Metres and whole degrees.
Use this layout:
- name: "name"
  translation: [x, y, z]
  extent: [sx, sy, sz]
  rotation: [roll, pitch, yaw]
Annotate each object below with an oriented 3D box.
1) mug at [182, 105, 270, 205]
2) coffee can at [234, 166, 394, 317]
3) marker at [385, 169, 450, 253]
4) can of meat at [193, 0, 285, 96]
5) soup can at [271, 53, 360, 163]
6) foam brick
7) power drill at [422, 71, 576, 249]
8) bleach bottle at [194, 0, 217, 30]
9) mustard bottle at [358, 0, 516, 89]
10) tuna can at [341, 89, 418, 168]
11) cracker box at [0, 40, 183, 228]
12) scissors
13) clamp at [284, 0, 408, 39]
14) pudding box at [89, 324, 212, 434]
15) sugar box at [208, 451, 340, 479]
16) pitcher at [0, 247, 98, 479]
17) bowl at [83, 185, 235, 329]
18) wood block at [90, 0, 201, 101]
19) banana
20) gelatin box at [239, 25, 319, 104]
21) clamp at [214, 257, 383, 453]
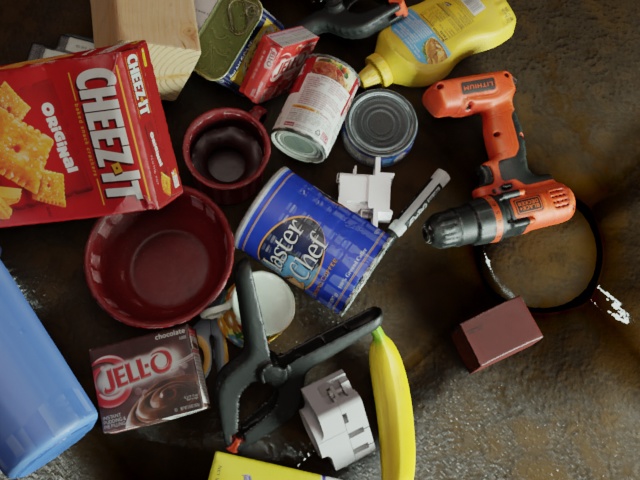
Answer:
- name: "mug"
  translation: [-0.095, -0.097, 1.169]
  extent: [0.093, 0.081, 0.117]
  rotation: [31, 75, 5]
- name: "coffee can"
  translation: [-0.007, 0.001, 1.137]
  extent: [0.140, 0.103, 0.102]
  rotation: [33, 75, 5]
- name: "marker"
  translation: [0.102, -0.031, 1.197]
  extent: [0.020, 0.020, 0.121]
  rotation: [40, 76, 7]
- name: "can of meat"
  translation: [-0.090, -0.217, 1.187]
  extent: [0.057, 0.083, 0.102]
  rotation: [33, 95, 21]
- name: "soup can"
  translation: [-0.005, -0.144, 1.176]
  extent: [0.068, 0.068, 0.102]
  rotation: [23, 71, 2]
- name: "foam brick"
  translation: [0.189, 0.102, 1.150]
  extent: [0.078, 0.051, 0.053]
  rotation: [-23, 77, -10]
- name: "power drill"
  translation: [0.177, -0.088, 1.188]
  extent: [0.184, 0.057, 0.188]
  rotation: [-12, 78, -21]
- name: "bleach bottle"
  translation: [-0.117, -0.325, 1.241]
  extent: [0.102, 0.068, 0.251]
  rotation: [19, 77, 2]
- name: "mustard bottle"
  translation: [0.124, -0.230, 1.232]
  extent: [0.191, 0.058, 0.096]
  rotation: [-33, 71, -12]
- name: "tuna can"
  translation: [0.068, -0.128, 1.213]
  extent: [0.086, 0.034, 0.086]
  rotation: [1, 75, -4]
- name: "cracker box"
  translation: [-0.266, -0.104, 1.090]
  extent: [0.214, 0.072, 0.164]
  rotation: [-6, 109, 19]
- name: "scissors"
  translation: [-0.128, 0.072, 1.155]
  extent: [0.096, 0.016, 0.202]
  rotation: [-16, 76, -8]
- name: "clamp"
  translation: [0.015, -0.278, 1.231]
  extent: [0.171, 0.039, 0.120]
  rotation: [-4, 77, 14]
- name: "pudding box"
  translation: [-0.177, 0.145, 1.110]
  extent: [0.113, 0.039, 0.090]
  rotation: [-15, 77, 5]
- name: "sugar box"
  translation: [-0.032, 0.281, 1.090]
  extent: [0.176, 0.048, 0.093]
  rotation: [12, 74, 0]
- name: "pitcher"
  translation: [-0.341, 0.118, 1.068]
  extent: [0.149, 0.145, 0.243]
  rotation: [-37, 83, -7]
- name: "bowl"
  translation: [-0.166, 0.023, 1.138]
  extent: [0.162, 0.055, 0.162]
  rotation: [-2, 71, 6]
- name: "wood block"
  translation: [-0.197, -0.265, 1.169]
  extent: [0.090, 0.090, 0.206]
  rotation: [4, 59, -26]
- name: "banana"
  translation: [0.072, 0.186, 1.114]
  extent: [0.037, 0.069, 0.198]
  rotation: [-15, 76, 28]
- name: "gelatin box"
  translation: [-0.045, -0.195, 1.182]
  extent: [0.030, 0.089, 0.073]
  rotation: [36, 120, 13]
- name: "clamp"
  translation: [-0.056, 0.121, 1.083]
  extent: [0.164, 0.036, 0.210]
  rotation: [29, 105, -21]
